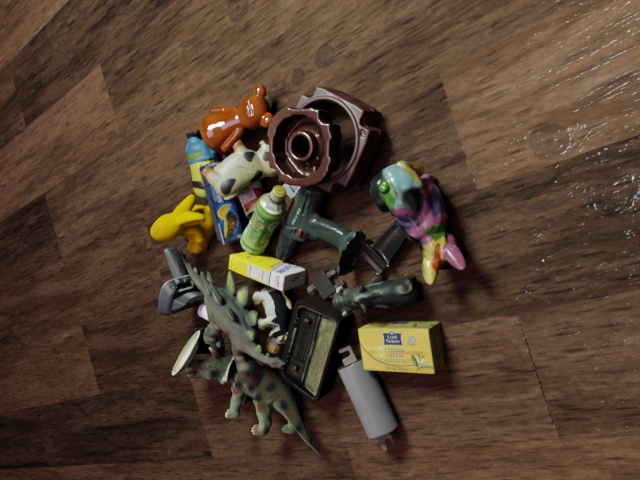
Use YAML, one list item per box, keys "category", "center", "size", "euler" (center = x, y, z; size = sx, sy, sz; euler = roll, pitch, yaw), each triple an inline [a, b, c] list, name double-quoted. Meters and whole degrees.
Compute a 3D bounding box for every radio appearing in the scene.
- category: "radio"
  center: [-0.014, 0.253, 1.283]
  size: [0.131, 0.073, 0.229]
  euler: [25, 110, 29]

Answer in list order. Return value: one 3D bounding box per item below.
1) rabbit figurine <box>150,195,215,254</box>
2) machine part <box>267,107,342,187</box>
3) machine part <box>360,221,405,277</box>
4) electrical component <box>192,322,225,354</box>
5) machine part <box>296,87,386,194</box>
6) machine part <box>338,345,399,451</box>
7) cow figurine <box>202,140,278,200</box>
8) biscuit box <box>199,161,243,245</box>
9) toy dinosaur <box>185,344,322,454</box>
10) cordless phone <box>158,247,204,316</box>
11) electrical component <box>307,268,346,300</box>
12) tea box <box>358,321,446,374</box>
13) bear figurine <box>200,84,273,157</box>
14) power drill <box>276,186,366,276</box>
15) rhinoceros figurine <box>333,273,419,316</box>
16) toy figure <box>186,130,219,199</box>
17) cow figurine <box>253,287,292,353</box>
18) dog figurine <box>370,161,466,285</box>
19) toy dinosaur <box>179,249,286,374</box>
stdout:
- category: "rabbit figurine"
  center: [-0.359, -0.036, 1.419]
  size: [0.162, 0.173, 0.122]
  euler: [-40, 71, 37]
- category: "machine part"
  center: [-0.032, -0.197, 1.137]
  size: [0.180, 0.056, 0.179]
  euler: [6, 102, 33]
- category: "machine part"
  center: [0.145, 0.009, 1.160]
  size: [0.139, 0.039, 0.084]
  euler: [-50, 64, 31]
- category: "electrical component"
  center: [-0.306, 0.292, 1.493]
  size: [0.048, 0.075, 0.119]
  euler: [-9, 95, 35]
- category: "machine part"
  center: [0.026, -0.218, 1.179]
  size: [0.201, 0.087, 0.201]
  euler: [35, 117, 25]
- category: "machine part"
  center: [0.109, 0.353, 1.213]
  size: [0.079, 0.079, 0.243]
  euler: [-31, 78, 34]
- category: "cow figurine"
  center: [-0.166, -0.168, 1.275]
  size: [0.195, 0.085, 0.127]
  euler: [-40, 90, -11]
- category: "biscuit box"
  center: [-0.248, -0.094, 1.360]
  size: [0.063, 0.059, 0.202]
  euler: [31, 136, 60]
- category: "toy dinosaur"
  center: [-0.148, 0.380, 1.377]
  size: [0.405, 0.131, 0.192]
  euler: [14, 106, 26]
- category: "cordless phone"
  center: [-0.402, 0.106, 1.483]
  size: [0.089, 0.146, 0.184]
  euler: [-27, 84, 27]
- category: "electrical component"
  center: [0.014, 0.109, 1.271]
  size: [0.094, 0.021, 0.063]
  euler: [-38, 76, 24]
- category: "tea box"
  center: [0.174, 0.228, 1.154]
  size: [0.170, 0.068, 0.098]
  euler: [-8, 93, 36]
- category: "bear figurine"
  center: [-0.192, -0.291, 1.318]
  size: [0.196, 0.132, 0.120]
  euler: [-22, 85, 17]
- category: "power drill"
  center: [-0.003, -0.004, 1.241]
  size: [0.208, 0.086, 0.231]
  euler: [38, 125, 32]
- category: "rhinoceros figurine"
  center: [0.120, 0.122, 1.150]
  size: [0.190, 0.112, 0.073]
  euler: [-11, 93, 27]
- category: "toy figure"
  center: [-0.306, -0.197, 1.415]
  size: [0.089, 0.082, 0.180]
  euler: [-8, 100, 54]
- category: "cow figurine"
  center: [-0.103, 0.199, 1.345]
  size: [0.098, 0.068, 0.167]
  euler: [-11, 92, 30]
- category: "dog figurine"
  center: [0.197, -0.028, 1.040]
  size: [0.108, 0.191, 0.219]
  euler: [-31, 64, 27]
- category: "toy dinosaur"
  center: [-0.238, 0.178, 1.359]
  size: [0.472, 0.105, 0.198]
  euler: [31, 129, 39]
